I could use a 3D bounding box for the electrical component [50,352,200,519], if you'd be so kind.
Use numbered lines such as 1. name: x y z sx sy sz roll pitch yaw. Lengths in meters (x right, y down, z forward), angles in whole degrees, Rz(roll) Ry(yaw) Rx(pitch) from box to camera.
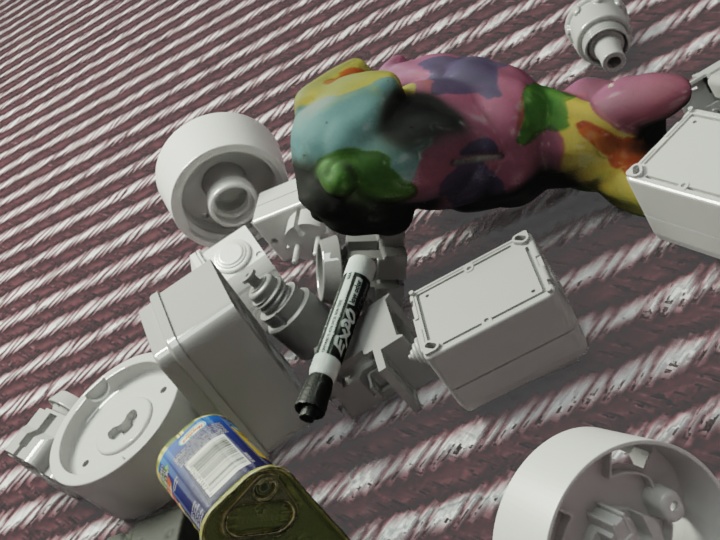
1. electrical component: -0.147 0.116 0.726 0.108 0.060 0.108 -26 34 19

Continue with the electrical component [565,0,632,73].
1. electrical component: 0.181 -0.171 0.797 0.048 0.048 0.062 -25 41 17

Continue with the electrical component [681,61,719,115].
1. electrical component: 0.238 -0.110 0.648 0.081 0.042 0.064 -31 9 9

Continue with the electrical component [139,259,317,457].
1. electrical component: -0.085 0.060 0.691 0.057 0.113 0.078 -34 33 -2

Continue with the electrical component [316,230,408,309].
1. electrical component: 0.000 0.000 0.728 0.055 0.066 0.048 -2 33 -9

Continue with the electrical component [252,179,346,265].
1. electrical component: -0.037 -0.033 0.826 0.083 0.047 0.075 -20 38 24

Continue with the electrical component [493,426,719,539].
1. electrical component: 0.108 0.118 0.458 0.099 0.099 0.064 -48 28 -16

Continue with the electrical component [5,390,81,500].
1. electrical component: -0.214 0.125 0.782 0.078 0.058 0.057 8 56 48

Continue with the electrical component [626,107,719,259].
1. electrical component: 0.208 -0.041 0.592 0.062 0.061 0.096 -45 34 -12

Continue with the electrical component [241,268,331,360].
1. electrical component: -0.049 0.028 0.736 0.040 0.078 0.040 -40 23 20

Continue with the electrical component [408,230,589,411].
1. electrical component: 0.075 0.035 0.621 0.096 0.061 0.061 -29 34 12

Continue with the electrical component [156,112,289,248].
1. electrical component: -0.109 -0.068 0.883 0.108 0.108 0.060 -34 39 5

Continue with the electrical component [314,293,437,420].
1. electrical component: 0.007 0.057 0.676 0.064 0.042 0.081 -34 32 11

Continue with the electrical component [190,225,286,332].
1. electrical component: -0.084 0.011 0.783 0.051 0.080 0.080 -34 32 -5
